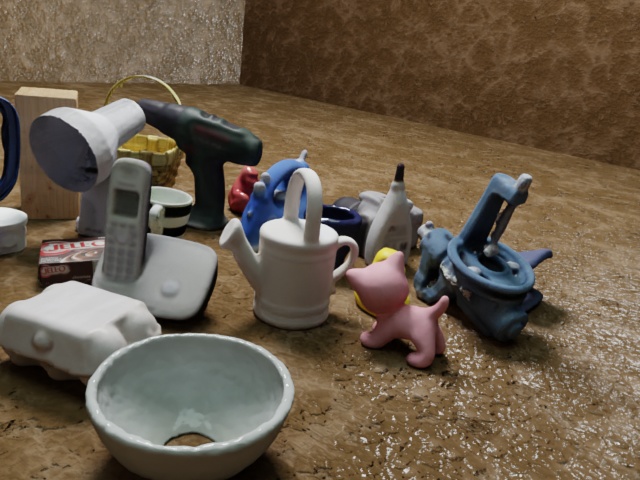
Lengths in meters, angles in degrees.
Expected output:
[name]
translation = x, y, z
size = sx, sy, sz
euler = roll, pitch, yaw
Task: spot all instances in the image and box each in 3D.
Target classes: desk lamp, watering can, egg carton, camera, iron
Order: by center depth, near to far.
[egg carton]
translation = -0.245, 0.096, 0.582
size = 0.150, 0.069, 0.107
euler = 13, 21, 16
[watering can]
translation = -0.034, 0.007, 0.720
size = 0.173, 0.194, 0.100
euler = -10, 26, -40
[desk lamp]
translation = -0.342, -0.111, 0.906
size = 0.117, 0.213, 0.204
euler = 13, 21, 16
[iron]
translation = -0.075, -0.072, 1.000
size = 0.118, 0.141, 0.259
euler = 13, 21, 17
[camera]
translation = 0.095, -0.043, 1.039
size = 0.144, 0.101, 0.136
euler = -10, 26, -40

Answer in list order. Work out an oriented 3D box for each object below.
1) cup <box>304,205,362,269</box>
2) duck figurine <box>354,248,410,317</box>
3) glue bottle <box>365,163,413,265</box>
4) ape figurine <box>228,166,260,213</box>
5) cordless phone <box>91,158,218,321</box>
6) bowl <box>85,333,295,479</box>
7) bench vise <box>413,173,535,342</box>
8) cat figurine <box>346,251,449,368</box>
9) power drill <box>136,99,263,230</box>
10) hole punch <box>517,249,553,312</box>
[cup]
translation = 0.008, 0.003, 0.890
size = 0.091, 0.095, 0.118
euler = 19, 23, 30
[duck figurine]
translation = 0.090, 0.052, 0.799
size = 0.078, 0.086, 0.104
euler = 1, 21, -16
[glue bottle]
translation = 0.120, -0.040, 0.933
size = 0.078, 0.173, 0.037
euler = -4, 23, -29
[ape figurine]
translation = -0.143, -0.101, 1.126
size = 0.075, 0.092, 0.078
euler = 23, 25, 36
[cordless phone]
translation = -0.197, 0.000, 0.693
size = 0.147, 0.185, 0.094
euler = 9, 20, 5
[bowl]
translation = -0.106, 0.149, 0.479
size = 0.167, 0.075, 0.167
euler = 7, 20, -2
[bench vise]
translation = 0.202, 0.003, 0.776
size = 0.206, 0.220, 0.122
euler = 23, 25, 38
[cat figurine]
translation = 0.094, 0.075, 0.690
size = 0.127, 0.118, 0.067
euler = 17, 22, 25
[power drill]
translation = -0.219, -0.130, 1.009
size = 0.229, 0.208, 0.075
euler = 9, 20, 4
[hole punch]
translation = 0.287, 0.049, 0.871
size = 0.100, 0.091, 0.109
euler = 21, 24, 34
